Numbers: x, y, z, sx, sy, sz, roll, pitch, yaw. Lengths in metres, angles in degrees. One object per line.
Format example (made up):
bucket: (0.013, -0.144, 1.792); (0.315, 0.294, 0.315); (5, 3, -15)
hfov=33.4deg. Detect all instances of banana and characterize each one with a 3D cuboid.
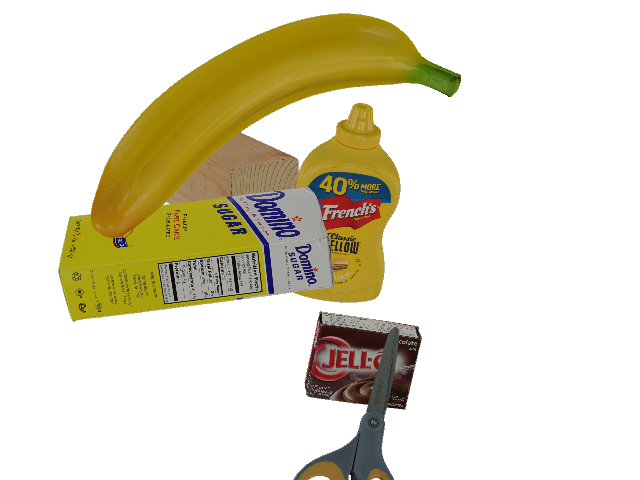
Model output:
banana: (-0.030, -0.067, 0.519); (0.197, 0.070, 0.037); (-25, -36, -15)

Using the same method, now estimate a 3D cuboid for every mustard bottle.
mustard bottle: (0.024, -0.036, 0.996); (0.096, 0.192, 0.058); (7, 27, -4)

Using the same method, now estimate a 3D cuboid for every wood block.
wood block: (-0.120, -0.076, 1.283); (0.090, 0.090, 0.206); (-12, 25, -33)

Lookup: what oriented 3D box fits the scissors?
scissors: (0.021, 0.150, 0.830); (0.096, 0.201, 0.016); (5, -38, -9)

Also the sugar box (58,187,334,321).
sugar box: (-0.084, 0.006, 0.729); (0.176, 0.048, 0.093); (-10, 26, -4)

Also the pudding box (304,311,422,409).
pudding box: (0.046, 0.130, 1.157); (0.113, 0.090, 0.039); (7, 24, -7)
